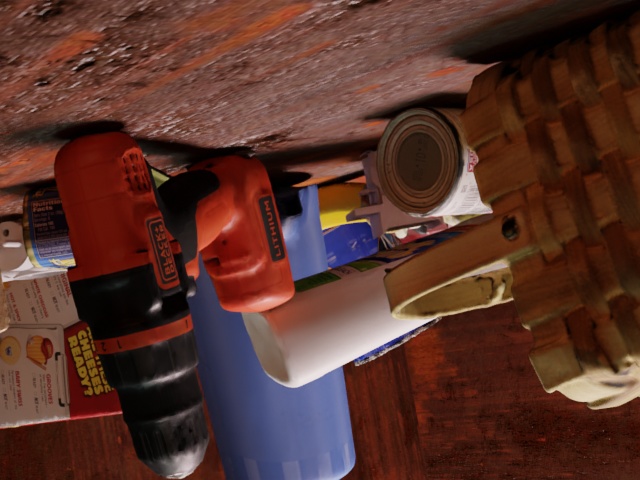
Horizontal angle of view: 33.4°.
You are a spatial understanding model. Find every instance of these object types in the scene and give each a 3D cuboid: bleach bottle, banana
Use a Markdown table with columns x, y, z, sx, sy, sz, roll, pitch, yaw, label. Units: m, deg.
| x | y | z | sx | sy | sz | roll | pitch | yaw | label |
| --- | --- | --- | --- | --- | --- | --- | --- | --- | --- |
| 0.073 | 0.028 | 0.776 | 0.250 | 0.068 | 0.103 | -22 | -174 | -15 | bleach bottle |
| -0.010 | -0.012 | 0.949 | 0.198 | 0.069 | 0.037 | -28 | 138 | 32 | banana |

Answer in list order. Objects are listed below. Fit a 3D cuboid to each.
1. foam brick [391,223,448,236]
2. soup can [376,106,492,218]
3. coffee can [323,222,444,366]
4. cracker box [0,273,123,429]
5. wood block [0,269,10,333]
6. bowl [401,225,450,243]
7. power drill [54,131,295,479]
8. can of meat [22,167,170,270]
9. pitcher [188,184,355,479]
| x | y | z | sx | sy | sz | roll | pitch | yaw | label |
| --- | --- | --- | --- | --- | --- | --- | --- | --- | --- |
| 0.089 | -0.033 | 0.989 | 0.053 | 0.051 | 0.078 | -10 | 176 | 7 | foam brick |
| 0.093 | -0.049 | 0.670 | 0.102 | 0.068 | 0.069 | -5 | 173 | -44 | soup can |
| 0.043 | 0.038 | 1.050 | 0.103 | 0.140 | 0.103 | -30 | 178 | -1 | coffee can |
| -0.243 | 0.080 | 0.959 | 0.214 | 0.164 | 0.072 | -12 | 177 | 29 | cracker box |
| -0.303 | 0.038 | 0.759 | 0.090 | 0.090 | 0.207 | -8 | 175 | -36 | wood block |
| 0.127 | -0.030 | 1.109 | 0.162 | 0.055 | 0.162 | -10 | 175 | -1 | bowl |
| -0.073 | 0.024 | 0.617 | 0.057 | 0.184 | 0.187 | -11 | -175 | 18 | power drill |
| -0.142 | -0.011 | 0.714 | 0.084 | 0.057 | 0.102 | -8 | 175 | 6 | can of meat |
| -0.050 | 0.080 | 0.877 | 0.145 | 0.243 | 0.149 | -10 | -177 | 11 | pitcher |
